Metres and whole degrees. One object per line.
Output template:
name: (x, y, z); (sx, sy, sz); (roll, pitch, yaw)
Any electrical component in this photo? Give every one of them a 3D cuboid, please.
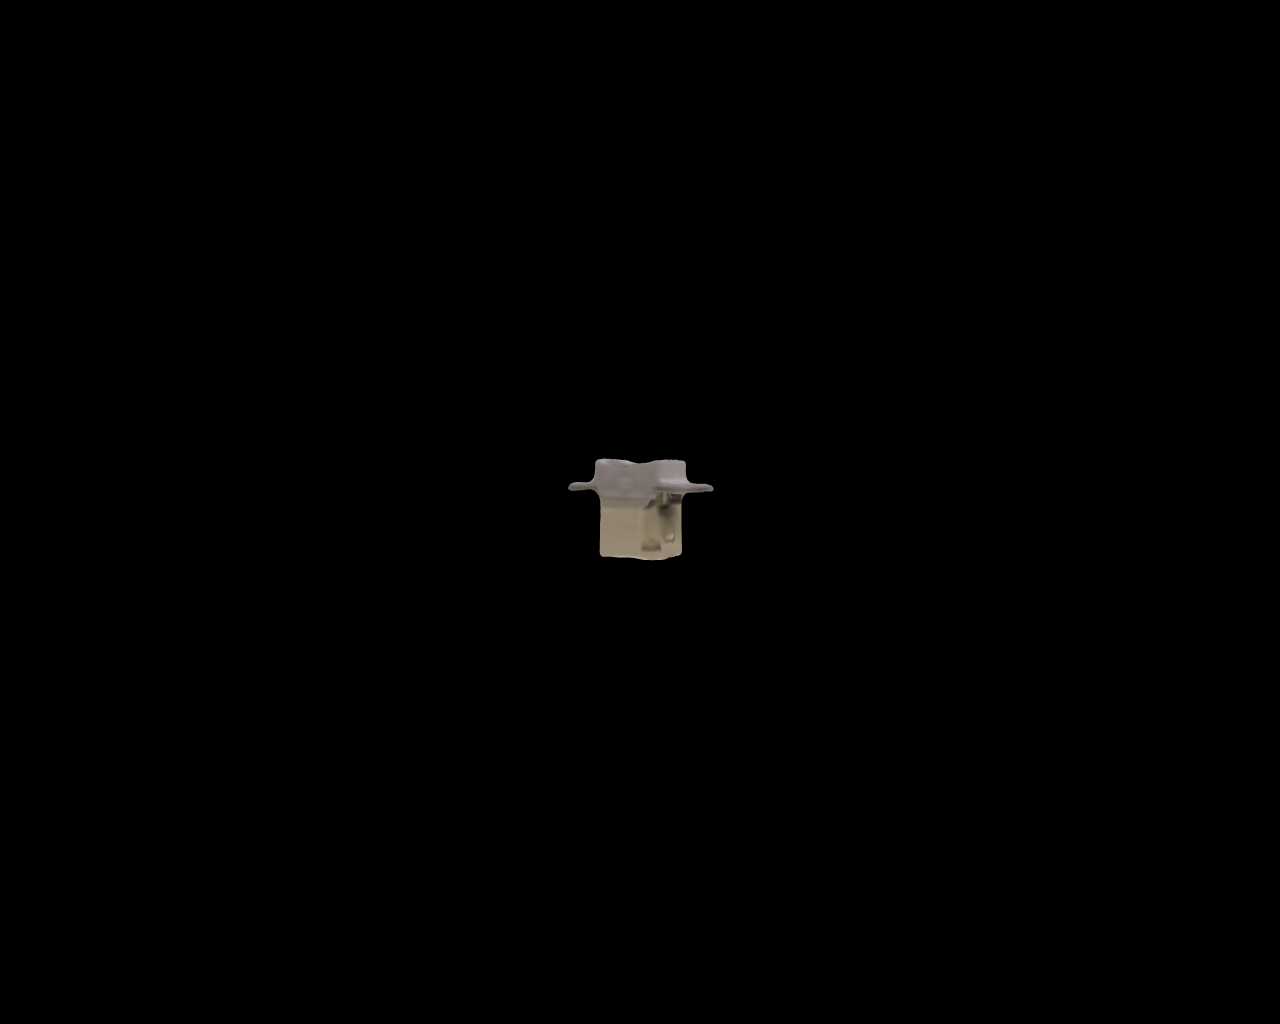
electrical component: (0.001, -0.003, 0.650); (0.081, 0.063, 0.042); (2, 4, 31)
